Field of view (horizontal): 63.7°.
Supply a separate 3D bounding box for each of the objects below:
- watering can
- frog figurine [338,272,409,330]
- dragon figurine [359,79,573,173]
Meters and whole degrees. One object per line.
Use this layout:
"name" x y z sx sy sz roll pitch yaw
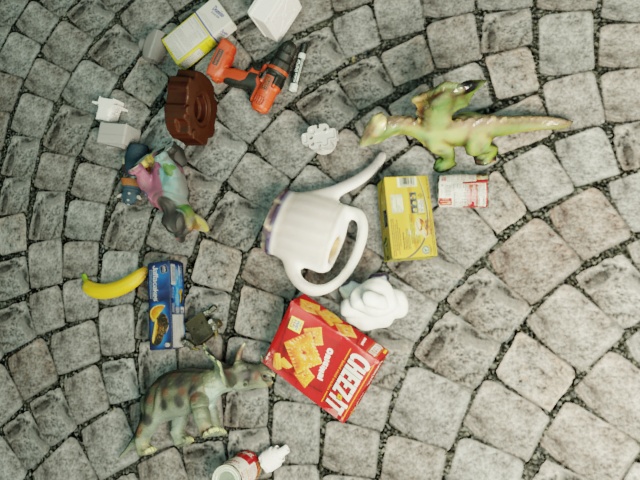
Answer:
"watering can" 0.003 -0.056 1.110 0.225 0.102 0.352 17 74 15
"frog figurine" 0.110 0.128 1.009 0.137 0.160 0.122 6 96 -12
"dragon figurine" 0.277 -0.232 0.989 0.409 0.240 0.124 -11 76 16
